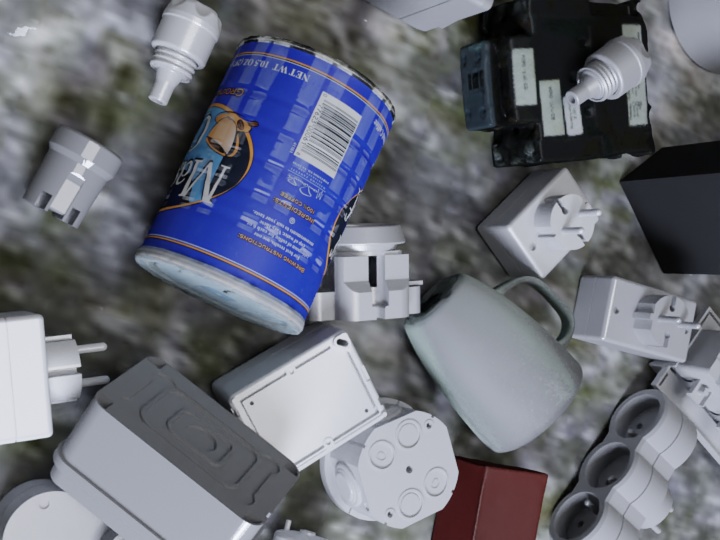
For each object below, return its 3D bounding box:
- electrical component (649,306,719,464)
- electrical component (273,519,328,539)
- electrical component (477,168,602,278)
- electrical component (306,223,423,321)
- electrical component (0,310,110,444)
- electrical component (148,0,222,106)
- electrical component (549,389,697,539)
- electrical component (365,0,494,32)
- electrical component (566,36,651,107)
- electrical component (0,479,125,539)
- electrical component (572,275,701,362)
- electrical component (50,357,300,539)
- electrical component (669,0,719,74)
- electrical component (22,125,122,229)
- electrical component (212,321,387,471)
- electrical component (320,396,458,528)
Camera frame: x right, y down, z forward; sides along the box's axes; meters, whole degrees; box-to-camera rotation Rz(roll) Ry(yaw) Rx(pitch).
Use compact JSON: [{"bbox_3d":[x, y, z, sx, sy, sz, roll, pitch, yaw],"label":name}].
[{"bbox_3d":[0.288,0.098,0.823,0.121,0.063,0.078,46,71,-21],"label":"electrical component"},{"bbox_3d":[-0.041,0.196,0.664,0.040,0.040,0.078,17,83,-27],"label":"electrical component"},{"bbox_3d":[0.133,-0.032,0.732,0.066,0.077,0.047,-44,110,-20],"label":"electrical component"},{"bbox_3d":[0.000,0.000,0.674,0.078,0.058,0.057,-3,95,-28],"label":"electrical component"},{"bbox_3d":[-0.175,0.055,0.587,0.077,0.047,0.065,-6,93,-28],"label":"electrical component"},{"bbox_3d":[-0.106,-0.126,0.628,0.035,0.035,0.061,26,81,-26],"label":"electrical component"},{"bbox_3d":[0.202,0.163,0.785,0.074,0.052,0.138,43,72,-21],"label":"electrical component"},{"bbox_3d":[0.055,-0.194,0.677,0.061,0.096,0.061,22,81,-27],"label":"electrical component"},{"bbox_3d":[0.160,-0.126,0.704,0.061,0.035,0.035,-35,106,-21],"label":"electrical component"},{"bbox_3d":[-0.130,0.158,0.598,0.138,0.074,0.052,19,82,-27],"label":"electrical component"},{"bbox_3d":[0.210,0.036,0.774,0.083,0.076,0.047,15,84,-27],"label":"electrical component"},{"bbox_3d":[-0.100,0.110,0.586,0.113,0.078,0.057,37,111,4],"label":"electrical component"},{"bbox_3d":[0.299,-0.209,0.826,0.108,0.060,0.108,0,91,-28],"label":"electrical component"},{"bbox_3d":[-0.161,-0.051,0.598,0.040,0.040,0.046,32,83,-25],"label":"electrical component"},{"bbox_3d":[-0.045,0.081,0.653,0.096,0.061,0.061,-30,104,-16],"label":"electrical component"},{"bbox_3d":[0.019,0.123,0.689,0.080,0.051,0.080,0,91,-28],"label":"electrical component"}]
